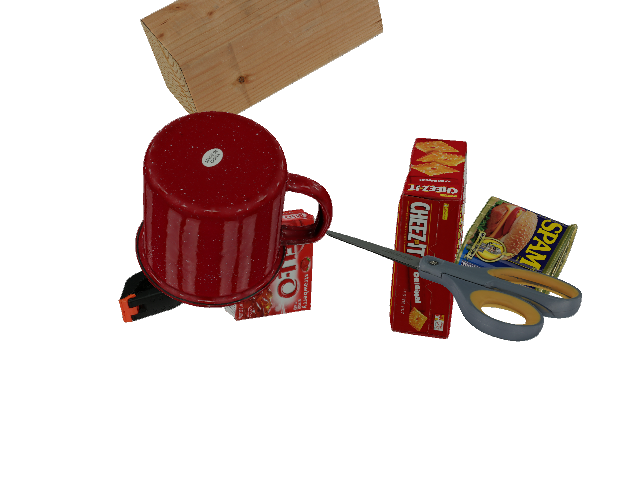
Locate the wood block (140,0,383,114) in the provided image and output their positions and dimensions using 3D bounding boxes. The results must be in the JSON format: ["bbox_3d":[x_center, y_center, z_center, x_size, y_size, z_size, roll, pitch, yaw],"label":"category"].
[{"bbox_3d":[-0.053,-0.206,1.026,0.206,0.091,0.090,-31,52,-11],"label":"wood block"}]

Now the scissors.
[{"bbox_3d":[0.083,0.030,0.762,0.202,0.016,0.096,11,27,17],"label":"scissors"}]

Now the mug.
[{"bbox_3d":[-0.051,-0.020,0.628,0.117,0.093,0.081,6,-38,-4],"label":"mug"}]

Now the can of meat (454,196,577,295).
[{"bbox_3d":[0.176,0.013,0.975,0.084,0.057,0.102,23,47,18],"label":"can of meat"}]

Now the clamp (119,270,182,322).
[{"bbox_3d":[-0.154,0.040,1.203,0.120,0.039,0.171,-2,28,30],"label":"clamp"}]

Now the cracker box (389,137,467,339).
[{"bbox_3d":[0.125,-0.010,1.218,0.072,0.164,0.213,5,22,8],"label":"cracker box"}]

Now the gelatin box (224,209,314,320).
[{"bbox_3d":[-0.044,0.021,0.925,0.073,0.089,0.030,-7,22,-27],"label":"gelatin box"}]
